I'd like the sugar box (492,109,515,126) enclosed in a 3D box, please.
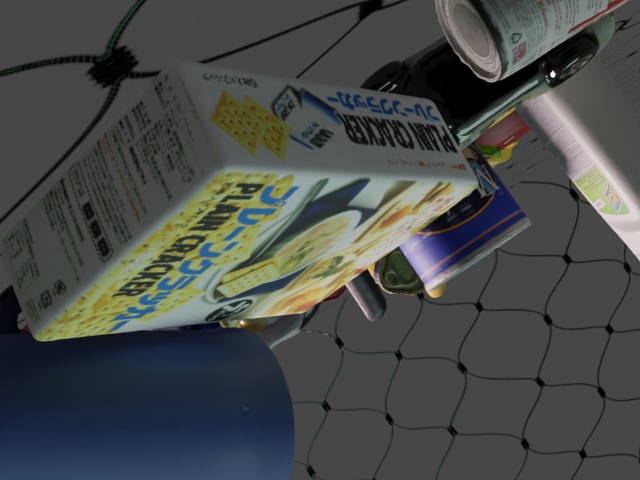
[{"bbox_3d":[0.123,-0.108,0.973,0.176,0.048,0.093,-38,173,26],"label":"sugar box"}]

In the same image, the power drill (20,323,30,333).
[{"bbox_3d":[-0.202,0.113,0.737,0.184,0.057,0.188,-55,-175,-20],"label":"power drill"}]

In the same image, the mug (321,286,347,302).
[{"bbox_3d":[0.014,-0.007,1.029,0.082,0.093,0.117,-46,-177,43],"label":"mug"}]

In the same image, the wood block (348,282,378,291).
[{"bbox_3d":[0.065,-0.008,1.231,0.090,0.090,0.206,-33,173,-12],"label":"wood block"}]

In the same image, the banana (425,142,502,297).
[{"bbox_3d":[0.124,-0.031,1.078,0.037,0.070,0.198,-11,136,-27],"label":"banana"}]

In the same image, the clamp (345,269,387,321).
[{"bbox_3d":[-0.006,0.001,0.933,0.120,0.171,0.039,3,-139,14],"label":"clamp"}]

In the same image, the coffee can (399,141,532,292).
[{"bbox_3d":[0.094,-0.042,0.887,0.103,0.140,0.103,-33,174,-4],"label":"coffee can"}]

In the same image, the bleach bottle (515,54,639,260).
[{"bbox_3d":[0.214,-0.067,0.808,0.068,0.251,0.102,-33,174,-3],"label":"bleach bottle"}]

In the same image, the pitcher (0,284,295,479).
[{"bbox_3d":[-0.147,0.101,0.596,0.242,0.149,0.145,7,107,-36],"label":"pitcher"}]

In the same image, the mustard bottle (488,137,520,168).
[{"bbox_3d":[0.171,-0.092,1.273,0.096,0.058,0.192,-25,169,-48],"label":"mustard bottle"}]

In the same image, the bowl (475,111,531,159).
[{"bbox_3d":[0.178,-0.123,1.093,0.162,0.055,0.162,-33,174,-4],"label":"bowl"}]

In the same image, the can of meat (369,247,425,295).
[{"bbox_3d":[0.072,-0.004,1.066,0.057,0.102,0.084,5,-172,-23],"label":"can of meat"}]

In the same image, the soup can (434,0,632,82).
[{"bbox_3d":[0.126,-0.145,0.621,0.102,0.068,0.068,-32,173,-9],"label":"soup can"}]
